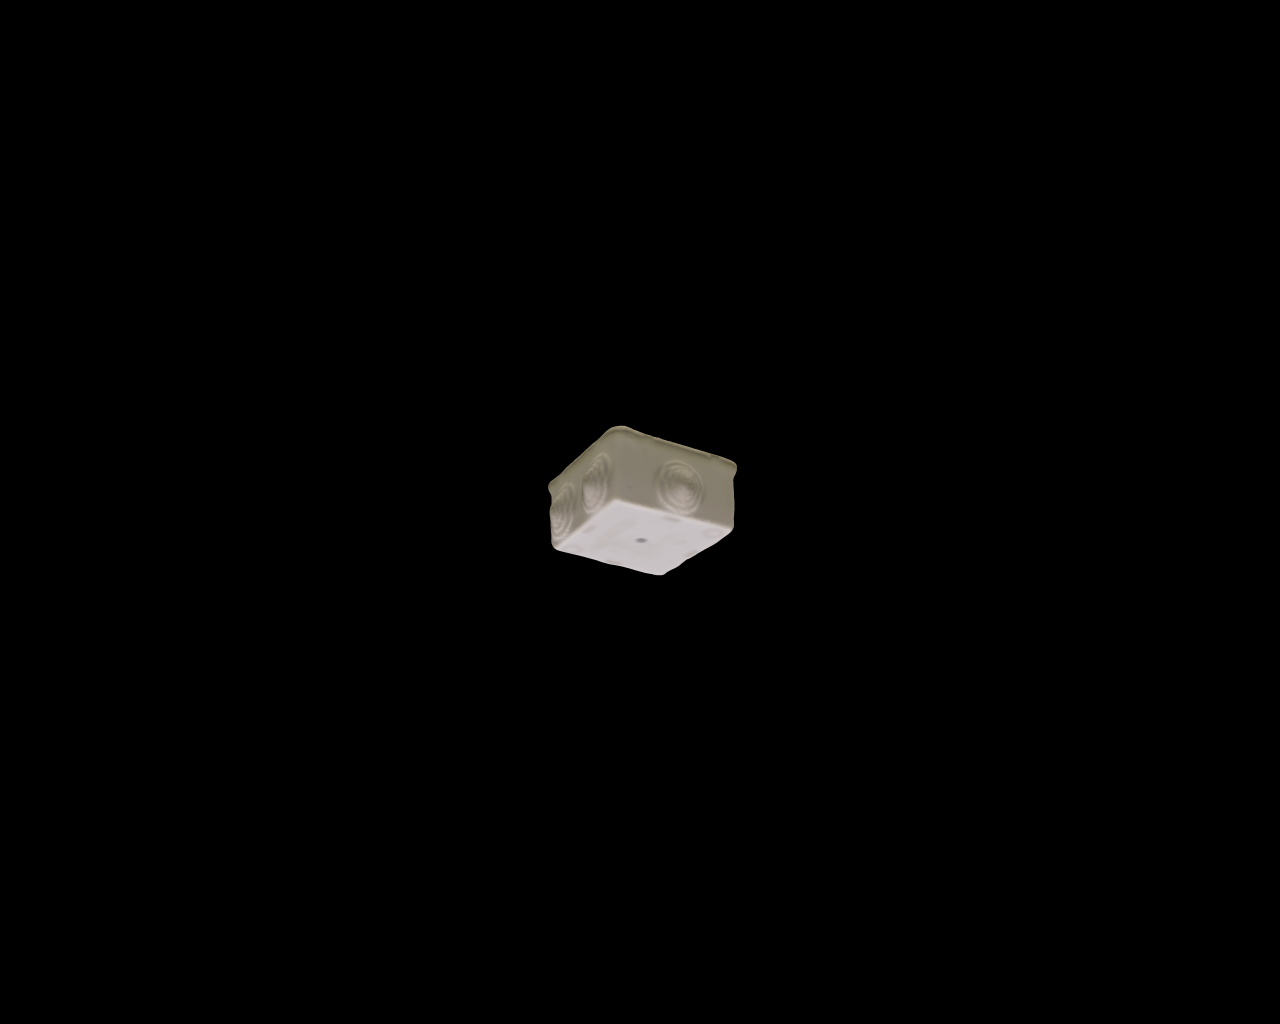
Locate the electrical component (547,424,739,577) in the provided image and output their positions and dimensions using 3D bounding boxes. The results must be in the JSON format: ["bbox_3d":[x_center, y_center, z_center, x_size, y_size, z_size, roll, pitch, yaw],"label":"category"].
[{"bbox_3d":[0.001,-0.003,0.650,0.100,0.048,0.099,15,-30,-28],"label":"electrical component"}]
